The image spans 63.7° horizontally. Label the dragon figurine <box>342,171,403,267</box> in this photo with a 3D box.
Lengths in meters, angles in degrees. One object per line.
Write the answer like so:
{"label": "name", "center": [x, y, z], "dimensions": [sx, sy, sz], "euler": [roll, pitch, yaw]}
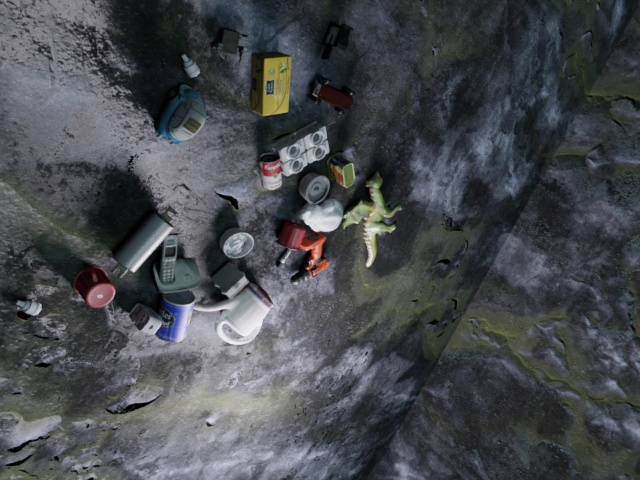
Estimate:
{"label": "dragon figurine", "center": [0.188, -0.079, 2.098], "dimensions": [0.242, 0.124, 0.406], "euler": [11, 106, -30]}

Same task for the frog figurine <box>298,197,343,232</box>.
{"label": "frog figurine", "center": [0.006, -0.094, 1.866], "dimensions": [0.135, 0.124, 0.159], "euler": [-49, 156, 22]}

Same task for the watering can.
{"label": "watering can", "center": [-0.287, 0.241, 1.798], "dimensions": [0.226, 0.105, 0.341], "euler": [-48, 140, -12]}
